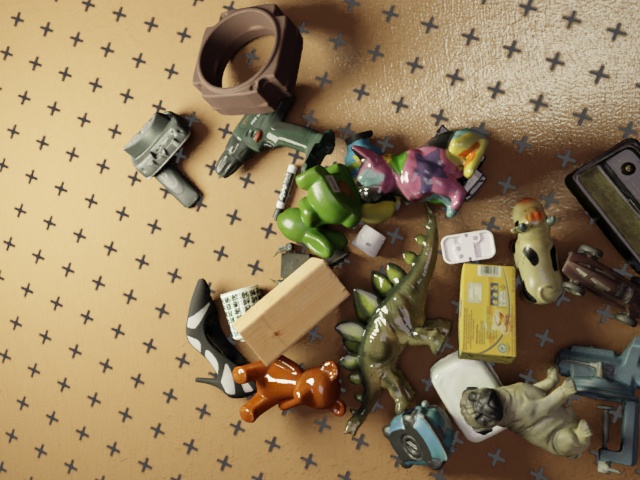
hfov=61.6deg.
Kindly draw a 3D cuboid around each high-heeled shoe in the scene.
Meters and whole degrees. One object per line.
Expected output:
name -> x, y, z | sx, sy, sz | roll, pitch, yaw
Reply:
high-heeled shoe -> -0.193, 0.204, 1.112 | 0.145, 0.086, 0.248 | 0, 94, 8

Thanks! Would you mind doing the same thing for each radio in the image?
radio -> 0.565, -0.059, 0.960 | 0.131, 0.073, 0.229 | -36, 83, 9

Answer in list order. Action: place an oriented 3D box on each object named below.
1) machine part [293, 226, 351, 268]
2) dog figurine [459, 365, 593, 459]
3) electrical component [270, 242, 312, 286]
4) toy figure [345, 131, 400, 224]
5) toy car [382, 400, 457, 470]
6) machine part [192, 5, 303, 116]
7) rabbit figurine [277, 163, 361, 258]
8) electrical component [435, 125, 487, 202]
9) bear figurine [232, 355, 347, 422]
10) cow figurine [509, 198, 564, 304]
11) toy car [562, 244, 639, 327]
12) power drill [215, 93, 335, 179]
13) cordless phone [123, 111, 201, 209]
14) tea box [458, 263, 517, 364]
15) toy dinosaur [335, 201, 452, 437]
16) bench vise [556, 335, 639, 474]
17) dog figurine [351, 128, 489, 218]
machine part -> -0.002, -0.003, 1.095 | 0.084, 0.039, 0.139 | -45, 80, 0
dog figurine -> 0.353, 0.322, 0.939 | 0.191, 0.121, 0.172 | -18, 80, 2
electrical component -> -0.058, 0.056, 1.100 | 0.078, 0.045, 0.102 | 9, 91, 13
toy figure -> 0.094, -0.120, 1.050 | 0.089, 0.082, 0.180 | -20, 88, -12
toy car -> 0.198, 0.364, 1.013 | 0.103, 0.161, 0.109 | -23, 75, -32
machine part -> -0.145, -0.355, 1.065 | 0.202, 0.087, 0.201 | 4, 75, 24
rabbit figurine -> -0.003, -0.046, 1.033 | 0.170, 0.121, 0.159 | -34, 87, 35
electrical component -> 0.250, -0.136, 1.034 | 0.134, 0.058, 0.115 | 42, 100, 9
bear figurine -> -0.055, 0.289, 1.031 | 0.196, 0.132, 0.120 | 1, 102, 43
cow figurine -> 0.388, 0.021, 0.969 | 0.086, 0.127, 0.194 | -11, 90, 8
toy car -> 0.511, 0.081, 0.945 | 0.202, 0.053, 0.089 | 29, 89, -19
power drill -> -0.085, -0.188, 1.085 | 0.208, 0.086, 0.232 | 30, 91, 28
cordless phone -> -0.307, -0.169, 1.146 | 0.184, 0.089, 0.146 | 45, 98, -3
tea box -> 0.307, 0.134, 0.987 | 0.098, 0.068, 0.169 | 5, 69, 12
toy dinosaur -> 0.147, 0.158, 1.031 | 0.199, 0.105, 0.471 | 28, 91, 13
bench vise -> 0.528, 0.284, 0.933 | 0.224, 0.128, 0.240 | 7, 74, 19
dog figurine -> 0.166, -0.137, 0.958 | 0.219, 0.108, 0.191 | 23, 90, 6
